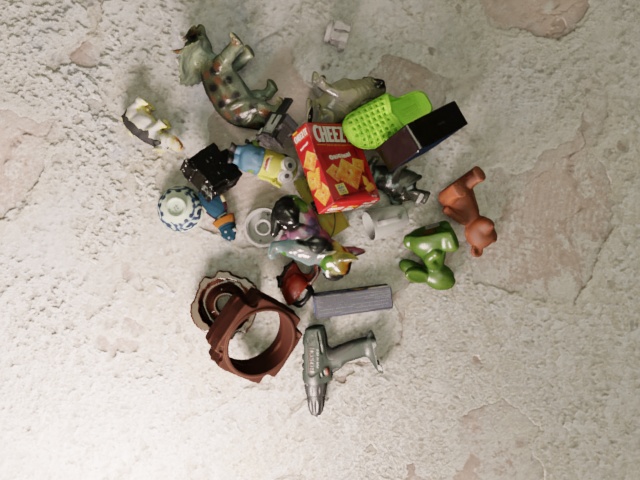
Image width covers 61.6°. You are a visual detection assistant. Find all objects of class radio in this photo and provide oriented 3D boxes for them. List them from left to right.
[{"bbox_3d":[0.248,-0.252,1.312,0.229,0.131,0.073,-30,89,-40],"label":"radio"}]

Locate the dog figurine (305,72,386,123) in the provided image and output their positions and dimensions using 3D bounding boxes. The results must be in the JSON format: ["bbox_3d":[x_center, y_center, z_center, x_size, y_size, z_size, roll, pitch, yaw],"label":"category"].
[{"bbox_3d":[0.069,-0.339,1.375,0.190,0.121,0.172,6,122,-19],"label":"dog figurine"}]

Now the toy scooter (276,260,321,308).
[{"bbox_3d":[-0.051,0.073,1.372,0.135,0.075,0.184,39,85,-2],"label":"toy scooter"}]

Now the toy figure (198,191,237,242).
[{"bbox_3d":[-0.255,-0.068,1.373,0.058,0.064,0.154,-33,97,-42],"label":"toy figure"}]

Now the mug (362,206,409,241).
[{"bbox_3d":[0.174,-0.054,1.370,0.107,0.109,0.080,-19,87,-15],"label":"mug"}]

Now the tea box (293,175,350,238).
[{"bbox_3d":[0.004,-0.090,1.364,0.068,0.098,0.169,-31,93,-1],"label":"tea box"}]

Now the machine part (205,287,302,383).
[{"bbox_3d":[-0.158,0.235,1.316,0.200,0.087,0.201,35,89,-35],"label":"machine part"}]

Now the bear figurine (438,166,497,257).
[{"bbox_3d":[0.392,-0.065,1.364,0.120,0.132,0.196,-32,84,-26],"label":"bear figurine"}]

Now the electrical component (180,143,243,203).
[{"bbox_3d":[-0.264,-0.175,1.345,0.115,0.058,0.134,47,49,-1],"label":"electrical component"}]

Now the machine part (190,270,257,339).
[{"bbox_3d":[-0.240,0.163,1.374,0.179,0.056,0.179,0,90,-4],"label":"machine part"}]

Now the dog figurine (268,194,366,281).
[{"bbox_3d":[-0.003,-0.004,1.272,0.219,0.108,0.191,10,104,14],"label":"dog figurine"}]

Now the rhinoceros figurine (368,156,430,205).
[{"bbox_3d":[0.193,-0.148,1.383,0.190,0.073,0.112,18,88,-2],"label":"rhinoceros figurine"}]

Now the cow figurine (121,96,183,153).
[{"bbox_3d":[-0.428,-0.273,1.363,0.098,0.068,0.167,-41,88,4],"label":"cow figurine"}]

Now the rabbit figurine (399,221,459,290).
[{"bbox_3d":[0.287,0.057,1.368,0.159,0.121,0.170,-18,105,1],"label":"rabbit figurine"}]

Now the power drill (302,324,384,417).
[{"bbox_3d":[0.055,0.323,1.378,0.207,0.086,0.232,-11,87,5],"label":"power drill"}]

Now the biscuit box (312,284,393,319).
[{"bbox_3d":[0.082,0.156,1.383,0.203,0.059,0.062,-7,91,-3],"label":"biscuit box"}]

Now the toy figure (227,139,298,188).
[{"bbox_3d":[-0.142,-0.198,1.348,0.180,0.089,0.082,15,122,-14],"label":"toy figure"}]

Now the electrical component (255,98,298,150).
[{"bbox_3d":[-0.096,-0.282,1.299,0.075,0.047,0.119,15,71,41],"label":"electrical component"}]

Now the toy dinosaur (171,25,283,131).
[{"bbox_3d":[-0.215,-0.370,1.353,0.192,0.131,0.404,-31,101,15],"label":"toy dinosaur"}]
